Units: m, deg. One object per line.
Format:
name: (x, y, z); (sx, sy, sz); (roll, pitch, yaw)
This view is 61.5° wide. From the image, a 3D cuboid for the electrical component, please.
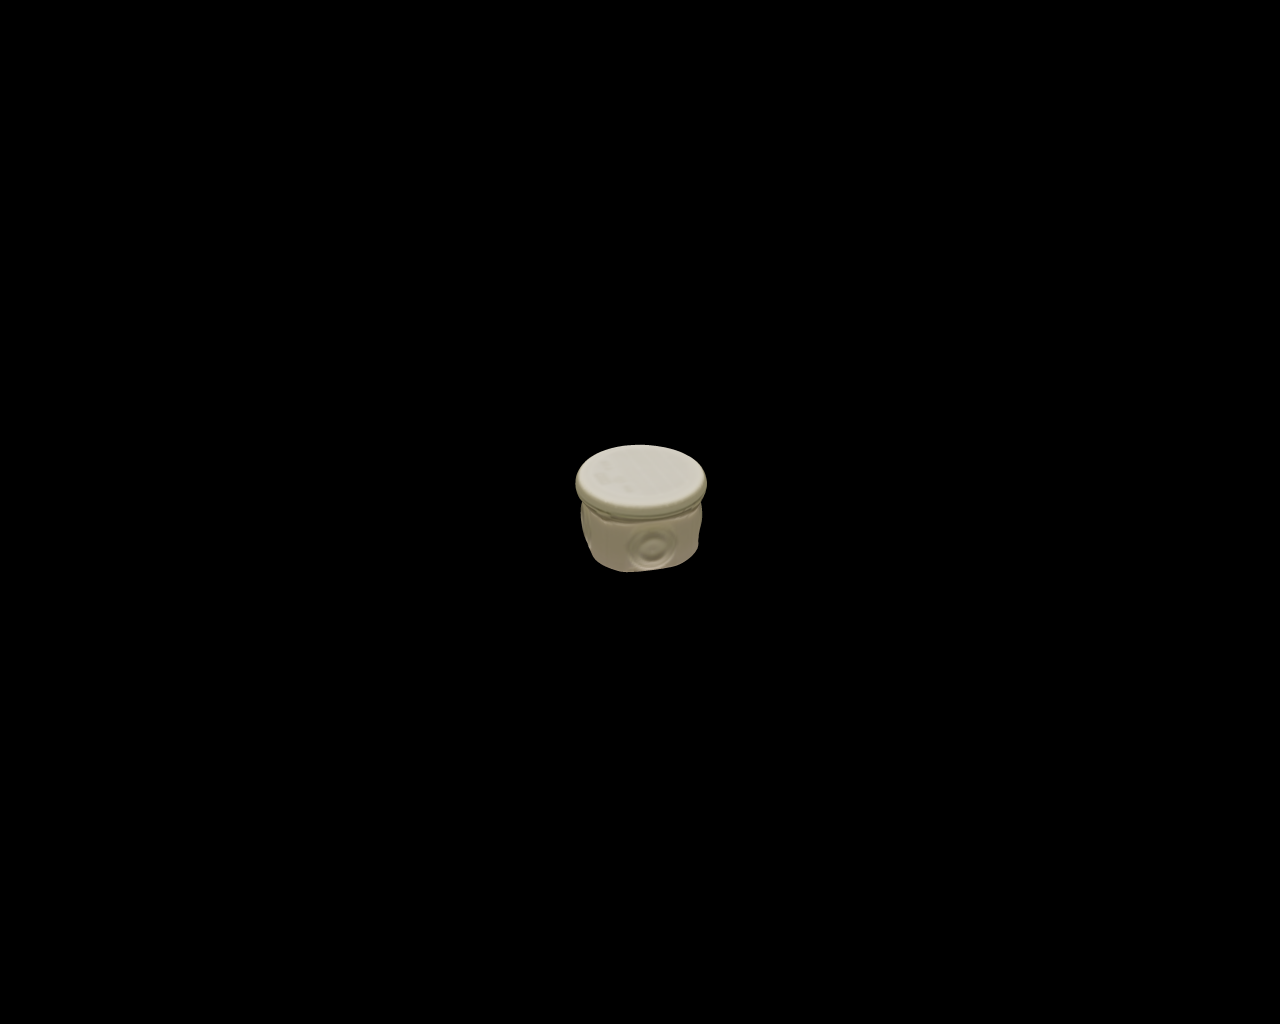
electrical component: (0.001, -0.003, 0.650); (0.080, 0.050, 0.080); (0, 31, 0)
